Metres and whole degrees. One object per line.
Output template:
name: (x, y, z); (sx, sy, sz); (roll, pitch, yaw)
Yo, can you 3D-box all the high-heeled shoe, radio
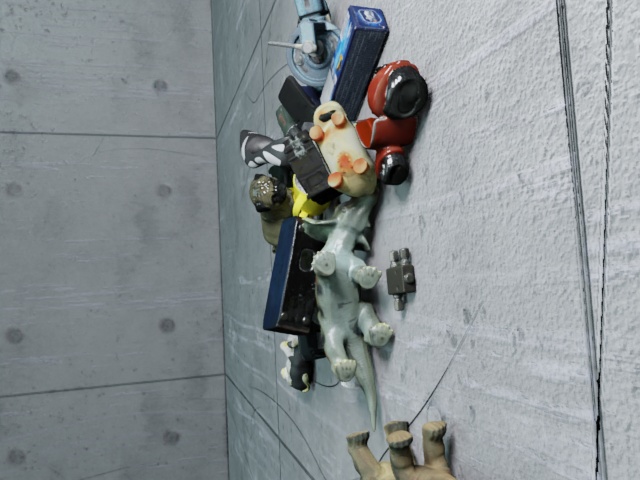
high-heeled shoe: (-0.128, -0.230, 1.241); (0.249, 0.086, 0.145); (45, 151, 32)
radio: (-0.049, 0.070, 1.054); (0.131, 0.073, 0.229); (159, 122, -70)

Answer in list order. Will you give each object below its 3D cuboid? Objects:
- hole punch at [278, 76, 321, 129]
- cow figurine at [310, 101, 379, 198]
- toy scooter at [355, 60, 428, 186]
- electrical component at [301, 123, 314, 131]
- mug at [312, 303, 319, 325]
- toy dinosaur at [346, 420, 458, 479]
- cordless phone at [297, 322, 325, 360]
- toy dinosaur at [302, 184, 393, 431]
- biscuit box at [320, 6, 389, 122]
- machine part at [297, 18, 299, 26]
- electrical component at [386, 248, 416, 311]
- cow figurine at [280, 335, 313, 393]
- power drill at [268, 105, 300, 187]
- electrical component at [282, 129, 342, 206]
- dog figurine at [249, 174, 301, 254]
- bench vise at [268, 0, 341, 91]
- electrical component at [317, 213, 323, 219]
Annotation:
hole punch: (-0.017, -0.300, 1.155); (0.115, 0.092, 0.142); (57, 157, 0)
cow figurine: (0.042, -0.156, 0.903); (0.127, 0.085, 0.195); (34, -150, -58)
toy scooter: (0.097, -0.182, 0.795); (0.135, 0.075, 0.183); (-115, 24, -53)
electrical component: (0.000, -0.213, 1.102); (0.119, 0.075, 0.047); (151, 118, -68)
mug: (0.017, 0.098, 1.064); (0.107, 0.081, 0.109); (-101, 18, -47)
toy dinosaur: (0.106, 0.367, 0.768); (0.471, 0.105, 0.198); (121, 141, -67)
cordless phone: (-0.023, 0.191, 1.198); (0.184, 0.089, 0.146); (141, 125, -74)
toy dinosaur: (0.043, 0.106, 0.934); (0.192, 0.131, 0.404); (-115, 22, -78)
biscuit box: (0.056, -0.298, 0.930); (0.202, 0.063, 0.059); (113, 151, -53)
machine part: (-0.022, -0.448, 1.209); (0.084, 0.039, 0.139); (102, 157, -52)
electrical component: (0.123, 0.060, 0.813); (0.063, 0.021, 0.094); (157, 111, -71)
cow figurine: (-0.052, 0.285, 1.317); (0.098, 0.068, 0.167); (-141, 48, -61)
power drill: (-0.073, -0.213, 1.326); (0.207, 0.086, 0.232); (100, 159, -45)
electrical component: (-0.007, -0.125, 0.963); (0.115, 0.058, 0.134); (66, -167, 9)
dog figurine: (-0.108, -0.052, 1.193); (0.190, 0.121, 0.172); (5, -86, -63)
bench vise: (-0.010, -0.380, 0.989); (0.241, 0.129, 0.223); (-71, -21, -68)
electrical component: (-0.003, -0.002, 1.171); (0.078, 0.045, 0.102); (-134, 45, -63)
